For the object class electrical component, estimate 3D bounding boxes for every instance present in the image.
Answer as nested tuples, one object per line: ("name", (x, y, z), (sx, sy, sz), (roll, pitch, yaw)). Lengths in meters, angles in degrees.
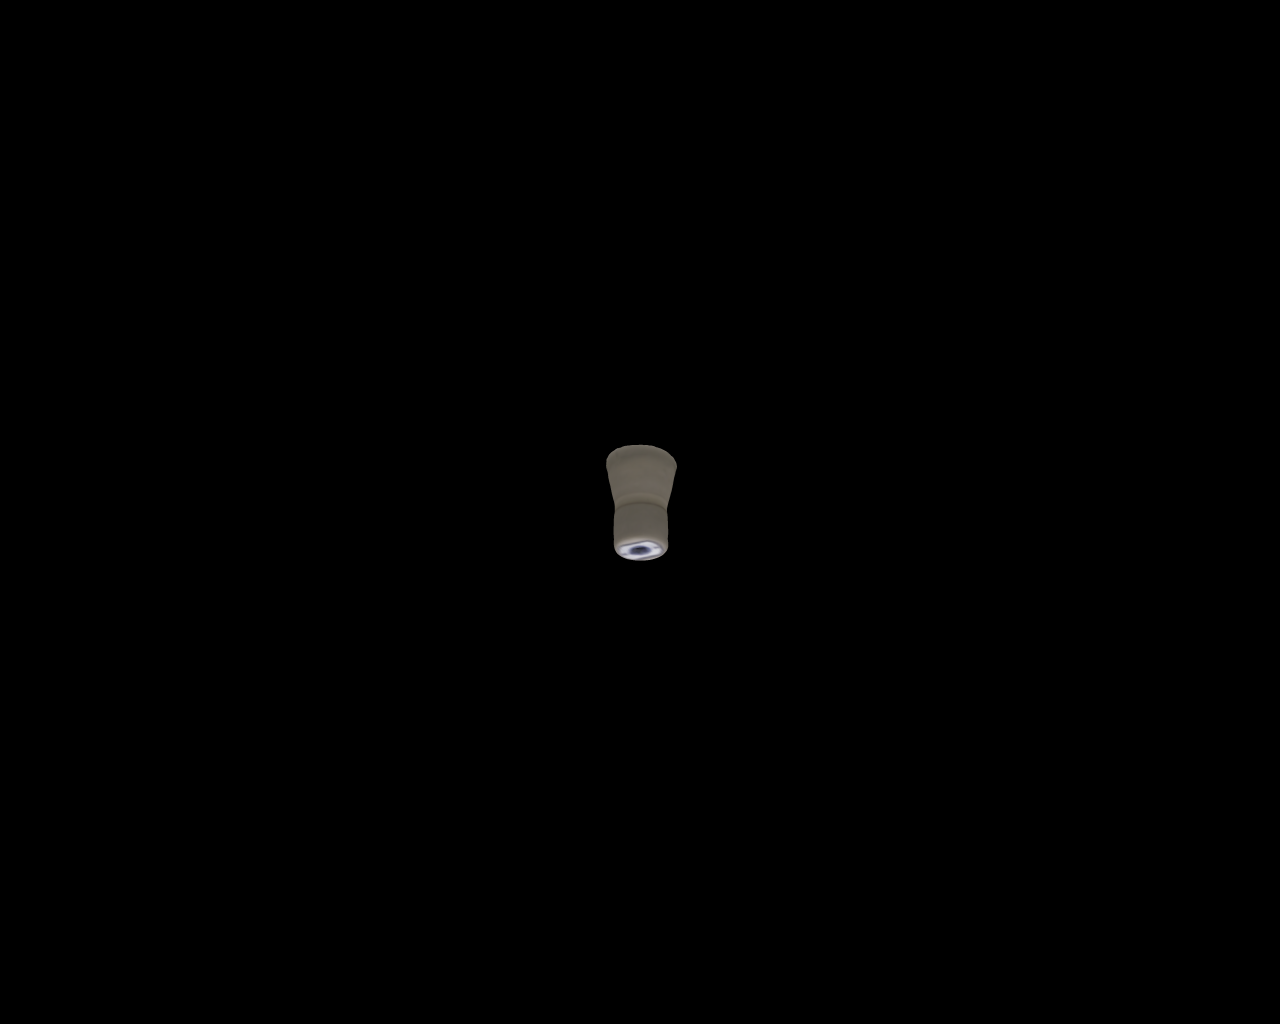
("electrical component", (0.001, -0.003, 0.650), (0.044, 0.065, 0.044), (0, -29, 0))
